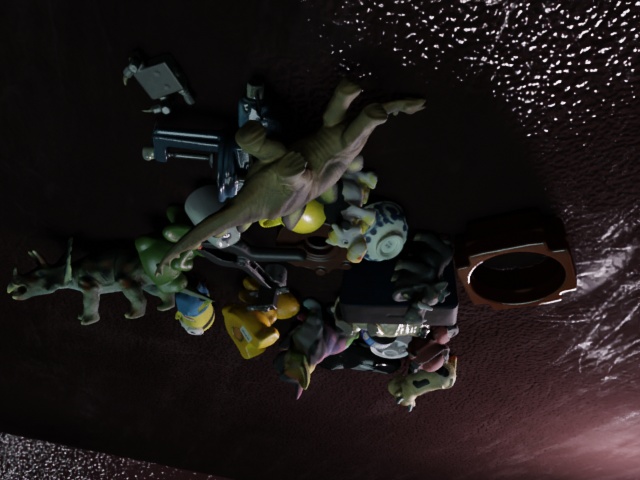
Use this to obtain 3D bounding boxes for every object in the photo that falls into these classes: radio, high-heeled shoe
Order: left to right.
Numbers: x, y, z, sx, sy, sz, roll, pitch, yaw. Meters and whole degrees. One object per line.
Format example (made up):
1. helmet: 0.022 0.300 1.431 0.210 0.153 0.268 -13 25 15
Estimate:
1. high-heeled shoe: 0.091 0.308 1.445 0.249 0.086 0.145 9 178 28
2. radio: 0.159 0.098 1.087 0.230 0.131 0.073 1 142 9

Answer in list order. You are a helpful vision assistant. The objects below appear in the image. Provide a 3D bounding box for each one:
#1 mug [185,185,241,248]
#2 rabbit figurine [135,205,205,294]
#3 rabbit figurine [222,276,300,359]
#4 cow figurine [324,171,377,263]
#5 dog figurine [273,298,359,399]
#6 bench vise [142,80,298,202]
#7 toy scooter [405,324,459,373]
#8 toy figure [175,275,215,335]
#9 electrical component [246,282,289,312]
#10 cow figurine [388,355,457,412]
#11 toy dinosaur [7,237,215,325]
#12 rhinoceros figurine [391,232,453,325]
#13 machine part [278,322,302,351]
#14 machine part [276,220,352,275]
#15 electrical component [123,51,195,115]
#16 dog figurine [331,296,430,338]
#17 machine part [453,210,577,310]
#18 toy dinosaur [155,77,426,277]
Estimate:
1. mug: -0.178 -0.040 0.983 0.109 0.107 0.080 -18 144 -24
2. rabbit figurine: -0.272 0.004 1.090 0.170 0.121 0.158 -17 131 3
3. rabbit figurine: -0.130 0.165 1.227 0.162 0.173 0.121 49 145 20
4. cow figurine: 0.041 -0.045 0.898 0.098 0.167 0.068 13 147 -9
5. dog figurine: -0.007 0.262 1.259 0.191 0.219 0.108 18 145 -11
6. bench vise: -0.159 -0.148 0.846 0.241 0.129 0.223 5 140 -3
7. toy scooter: 0.258 0.271 1.301 0.135 0.075 0.183 -26 146 -26
8. toy figure: -0.297 0.156 1.287 0.089 0.082 0.180 -27 142 -29
9. electrical component: -0.111 0.123 1.143 0.094 0.063 0.021 -10 138 20
10. cow figurine: 0.268 0.374 1.425 0.195 0.127 0.085 -24 129 32
11. toy dinosaur: -0.442 0.076 1.174 0.405 0.192 0.131 -8 -175 -6
12. rhinoceros figurine: 0.193 0.072 1.011 0.112 0.190 0.073 24 146 9
13. machine part: -0.062 0.256 1.408 0.084 0.039 0.139 17 140 -24
14. machine part: -0.002 -0.003 1.051 0.179 0.056 0.179 5 141 4
15. electrical component: -0.246 -0.235 0.807 0.078 0.045 0.102 -4 141 18
16. dog figurine: 0.141 0.175 1.232 0.190 0.121 0.173 21 177 -44
17. machine part: 0.368 0.042 1.017 0.202 0.087 0.200 -12 138 26
18. toy dinosaur: -0.047 -0.089 0.780 0.471 0.105 0.198 -28 158 -9
